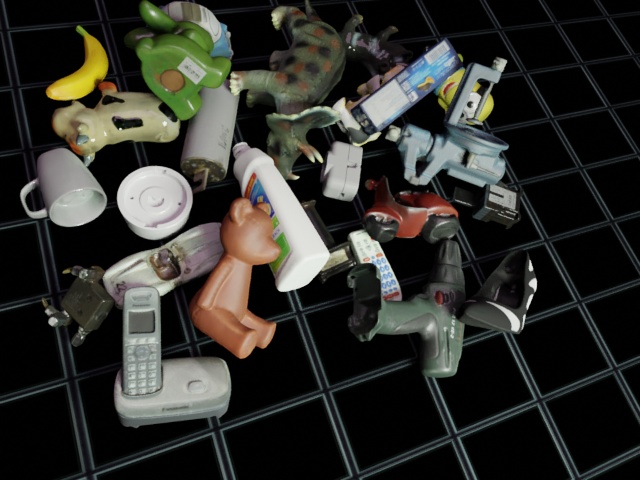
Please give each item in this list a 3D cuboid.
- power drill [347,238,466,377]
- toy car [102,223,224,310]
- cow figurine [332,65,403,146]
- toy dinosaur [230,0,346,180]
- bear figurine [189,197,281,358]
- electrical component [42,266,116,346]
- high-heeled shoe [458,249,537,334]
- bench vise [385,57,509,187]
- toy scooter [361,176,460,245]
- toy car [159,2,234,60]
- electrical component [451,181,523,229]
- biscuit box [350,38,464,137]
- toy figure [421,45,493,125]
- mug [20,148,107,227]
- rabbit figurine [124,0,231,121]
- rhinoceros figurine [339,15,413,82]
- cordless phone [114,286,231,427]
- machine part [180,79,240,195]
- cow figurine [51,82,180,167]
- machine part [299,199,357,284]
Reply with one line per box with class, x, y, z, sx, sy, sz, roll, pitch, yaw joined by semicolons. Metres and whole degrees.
power drill;0.142;0.090;0.833;0.207;0.086;0.232;16;67;-36
toy car;-0.217;0.036;0.799;0.202;0.056;0.073;-26;75;-23
cow figurine;0.106;-0.247;0.989;0.167;0.068;0.098;-35;95;-9
toy dinosaur;-0.022;-0.298;0.938;0.192;0.131;0.405;17;68;13
bear figurine;-0.101;0.047;0.762;0.132;0.120;0.195;29;93;13
electrical component;-0.331;0.084;0.735;0.078;0.045;0.102;44;99;22
high-heeled shoe;0.285;0.069;0.842;0.086;0.248;0.145;6;83;34
bench vise;0.237;-0.203;0.927;0.224;0.240;0.129;24;23;7
toy scooter;0.144;-0.056;0.922;0.184;0.075;0.135;-1;45;-24
toy car;-0.235;-0.366;0.956;0.162;0.103;0.109;-4;68;-13
electrical component;0.308;-0.076;0.987;0.119;0.047;0.075;22;62;-5
biscuit box;0.151;-0.265;0.934;0.203;0.063;0.059;-39;99;-9
toy figure;0.269;-0.308;1.067;0.089;0.082;0.180;-30;74;-22
mug;-0.390;-0.079;0.803;0.109;0.080;0.107;-27;64;-15
rabbit figurine;-0.229;-0.294;0.855;0.159;0.121;0.170;28;34;-22
rhinoceros figurine;0.116;-0.361;1.057;0.190;0.073;0.112;25;61;-2
cordless phone;-0.199;0.151;0.725;0.147;0.088;0.184;-2;71;-15
machine part;-0.182;-0.185;0.898;0.079;0.079;0.243;9;63;-10
cow figurine;-0.325;-0.187;0.864;0.195;0.085;0.127;-5;61;-17
machine part;-0.002;-0.003;0.883;0.084;0.039;0.139;-28;77;-15
